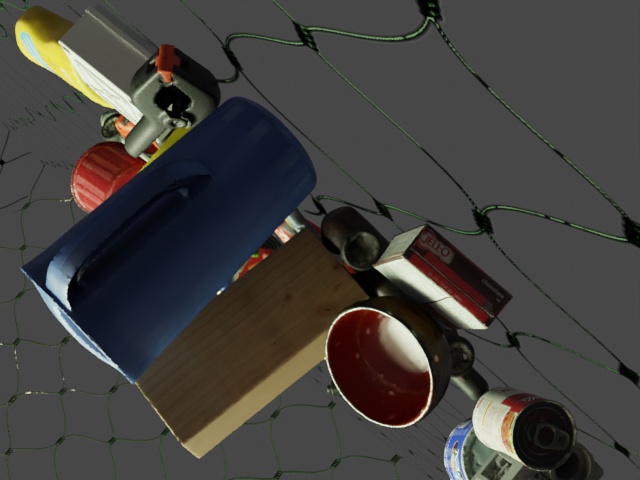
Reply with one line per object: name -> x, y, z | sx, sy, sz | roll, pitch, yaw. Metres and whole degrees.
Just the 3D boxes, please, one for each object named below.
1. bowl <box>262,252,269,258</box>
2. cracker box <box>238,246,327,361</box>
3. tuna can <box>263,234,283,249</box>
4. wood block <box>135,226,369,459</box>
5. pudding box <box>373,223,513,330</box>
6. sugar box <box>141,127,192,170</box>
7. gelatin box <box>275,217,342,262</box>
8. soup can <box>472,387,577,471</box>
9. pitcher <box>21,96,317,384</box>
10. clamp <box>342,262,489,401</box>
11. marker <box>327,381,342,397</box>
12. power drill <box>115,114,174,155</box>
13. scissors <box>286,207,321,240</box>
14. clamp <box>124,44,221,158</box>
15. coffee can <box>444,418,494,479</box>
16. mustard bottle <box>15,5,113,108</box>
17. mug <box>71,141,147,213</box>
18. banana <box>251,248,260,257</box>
bowl -> 0.007, 0.066, 1.114 | 0.162, 0.055, 0.162 | 54, 171, 12
cracker box -> 0.011, 0.100, 1.306 | 0.164, 0.072, 0.213 | 25, 168, 29
tuna can -> -0.081, 0.033, 1.410 | 0.086, 0.086, 0.033 | 32, 169, 43
wood block -> -0.062, 0.094, 0.969 | 0.090, 0.206, 0.091 | 49, 171, 18
pudding box -> 0.097, 0.032, 0.868 | 0.090, 0.039, 0.113 | 41, 169, -4
sugar box -> -0.150, -0.042, 1.070 | 0.093, 0.176, 0.048 | 32, 167, 43
gelatin box -> -0.011, 0.007, 1.189 | 0.073, 0.030, 0.089 | 33, 168, 38
soup can -> 0.200, 0.185, 1.058 | 0.068, 0.068, 0.102 | 43, 171, -11
pitcher -> -0.121, -0.010, 0.891 | 0.145, 0.242, 0.149 | 51, 167, -25
clamp -> 0.080, 0.076, 1.128 | 0.209, 0.036, 0.165 | 50, 168, -31
marker -> 0.068, 0.167, 1.259 | 0.020, 0.121, 0.020 | -9, -90, -84
power drill -> -0.134, -0.080, 1.209 | 0.188, 0.057, 0.184 | 37, 170, 14
scissors -> -0.007, 0.001, 1.074 | 0.202, 0.016, 0.096 | 51, 177, 19
clamp -> -0.117, -0.117, 0.961 | 0.172, 0.120, 0.039 | 113, 153, -68
coffee can -> 0.205, 0.254, 1.244 | 0.103, 0.102, 0.140 | 40, 171, 6
mustard bottle -> -0.288, -0.214, 1.190 | 0.192, 0.058, 0.096 | 31, 166, 42
mug -> -0.226, -0.050, 1.242 | 0.082, 0.093, 0.117 | 28, 141, 47
banana -> -0.071, -0.023, 1.054 | 0.037, 0.069, 0.198 | 16, -179, -5
